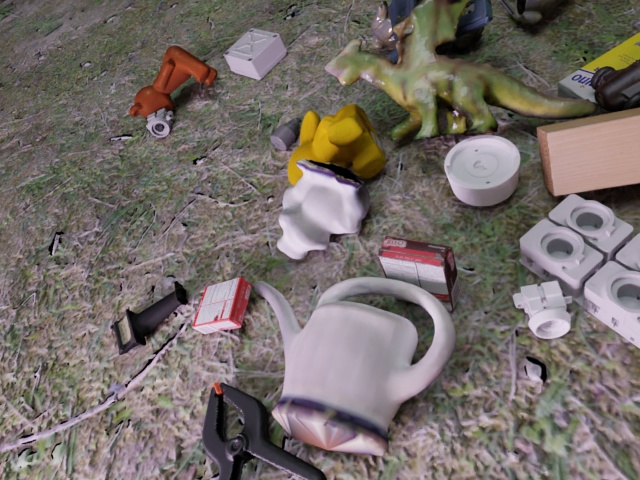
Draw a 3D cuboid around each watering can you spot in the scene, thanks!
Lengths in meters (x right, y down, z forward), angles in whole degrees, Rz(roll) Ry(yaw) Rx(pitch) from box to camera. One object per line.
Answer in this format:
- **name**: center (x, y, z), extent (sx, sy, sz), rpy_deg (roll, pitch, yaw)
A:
- **watering can**: center (0.006, 0.147, 0.676), extent (0.347, 0.102, 0.229), rpy_deg (-1, 53, 39)

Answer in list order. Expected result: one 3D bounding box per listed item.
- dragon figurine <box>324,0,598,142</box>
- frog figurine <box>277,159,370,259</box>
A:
- **dragon figurine**: center (0.212, -0.285, 0.832), extent (0.409, 0.241, 0.123), rpy_deg (-6, 6, 13)
- **frog figurine**: center (0.003, -0.042, 0.831), extent (0.137, 0.157, 0.124), rpy_deg (20, 18, 4)
